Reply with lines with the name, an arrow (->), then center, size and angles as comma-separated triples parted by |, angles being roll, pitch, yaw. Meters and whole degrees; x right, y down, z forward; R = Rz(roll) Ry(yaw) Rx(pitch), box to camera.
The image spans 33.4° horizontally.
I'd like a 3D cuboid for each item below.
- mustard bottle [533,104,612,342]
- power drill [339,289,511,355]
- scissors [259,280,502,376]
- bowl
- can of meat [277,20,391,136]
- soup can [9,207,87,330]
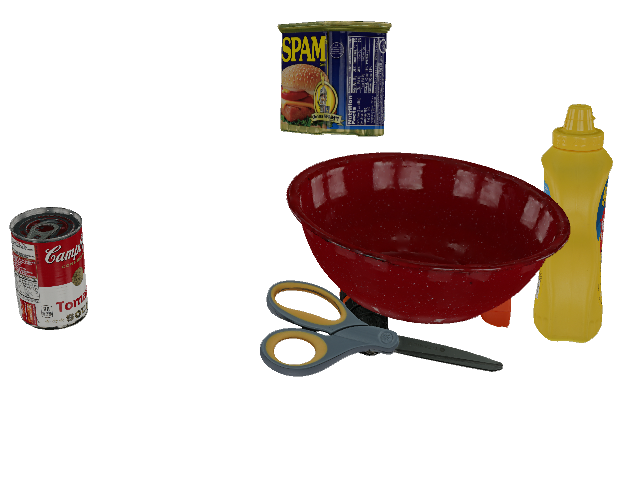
mustard bottle -> 0.211, -0.018, 0.894 | 0.058, 0.192, 0.096 | 3, 19, 14
power drill -> 0.115, 0.067, 1.201 | 0.187, 0.057, 0.184 | -2, 28, -3
scissors -> 0.038, 0.094, 0.869 | 0.202, 0.096, 0.016 | 25, -34, 14
bowl -> 0.059, 0.003, 0.617 | 0.162, 0.055, 0.162 | 5, 25, -2
can of meat -> 0.009, -0.124, 0.820 | 0.057, 0.084, 0.102 | -4, 10, -30
soup can -> -0.264, 0.028, 1.042 | 0.068, 0.102, 0.068 | 2, 28, -1
